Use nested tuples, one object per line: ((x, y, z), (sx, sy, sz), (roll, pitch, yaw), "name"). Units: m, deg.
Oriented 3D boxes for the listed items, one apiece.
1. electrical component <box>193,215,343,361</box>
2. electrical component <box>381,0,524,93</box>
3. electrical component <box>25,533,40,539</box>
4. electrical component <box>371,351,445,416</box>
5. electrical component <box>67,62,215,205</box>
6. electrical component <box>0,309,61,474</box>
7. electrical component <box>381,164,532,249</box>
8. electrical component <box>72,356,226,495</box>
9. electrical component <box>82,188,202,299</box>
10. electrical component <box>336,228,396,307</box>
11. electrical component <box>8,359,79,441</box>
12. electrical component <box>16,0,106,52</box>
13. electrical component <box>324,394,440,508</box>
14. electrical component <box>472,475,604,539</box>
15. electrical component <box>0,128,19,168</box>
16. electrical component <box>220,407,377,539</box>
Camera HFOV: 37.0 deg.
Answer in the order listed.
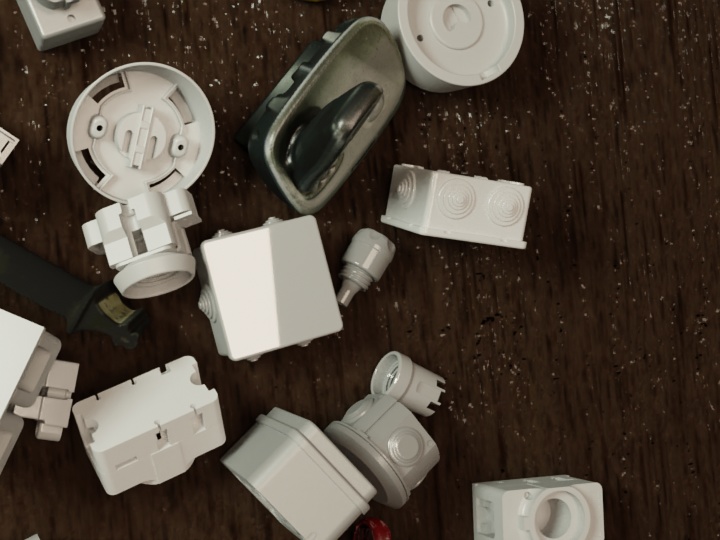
((-0.070, 0.013, 0.794), (0.100, 0.048, 0.099), (-15, 92, -21), "electrical component")
((0.068, -0.193, 0.854), (0.108, 0.060, 0.108), (1, 86, -21), "electrical component")
((-0.245, 0.215, 0.717), (0.081, 0.043, 0.043), (-25, 96, -20), "electrical component")
((0.038, 0.090, 0.836), (0.046, 0.040, 0.040), (27, 78, -23), "electrical component")
((-0.156, -0.095, 0.756), (0.099, 0.064, 0.099), (-4, 100, -24), "electrical component")
((-0.297, 0.053, 0.672), (0.186, 0.060, 0.105), (22, 78, 3), "electrical component")
((0.074, -0.050, 0.828), (0.100, 0.100, 0.048), (7, 96, -20), "electrical component")
((-0.144, 0.110, 0.745), (0.089, 0.050, 0.055), (-23, 136, -21), "electrical component")
((-0.147, -0.016, 0.749), (0.078, 0.058, 0.057), (-20, 76, 5), "electrical component")
((0.000, 0.000, 0.829), (0.035, 0.035, 0.061), (34, 78, -16), "electrical component")
((-0.227, 0.080, 0.732), (0.055, 0.048, 0.066), (13, 83, -27), "electrical component")
((-0.209, -0.196, 0.740), (0.047, 0.077, 0.065), (-24, 95, -20), "electrical component")
((0.016, 0.134, 0.803), (0.051, 0.080, 0.080), (-42, 101, -23), "electrical component")
((0.145, 0.244, 0.853), (0.089, 0.062, 0.150), (-1, 87, -21), "electrical component")
((-0.268, -0.068, 0.716), (0.042, 0.064, 0.081), (34, 76, -15), "electrical component")
((-0.045, 0.145, 0.761), (0.057, 0.113, 0.078), (-45, 102, -14), "electrical component")
